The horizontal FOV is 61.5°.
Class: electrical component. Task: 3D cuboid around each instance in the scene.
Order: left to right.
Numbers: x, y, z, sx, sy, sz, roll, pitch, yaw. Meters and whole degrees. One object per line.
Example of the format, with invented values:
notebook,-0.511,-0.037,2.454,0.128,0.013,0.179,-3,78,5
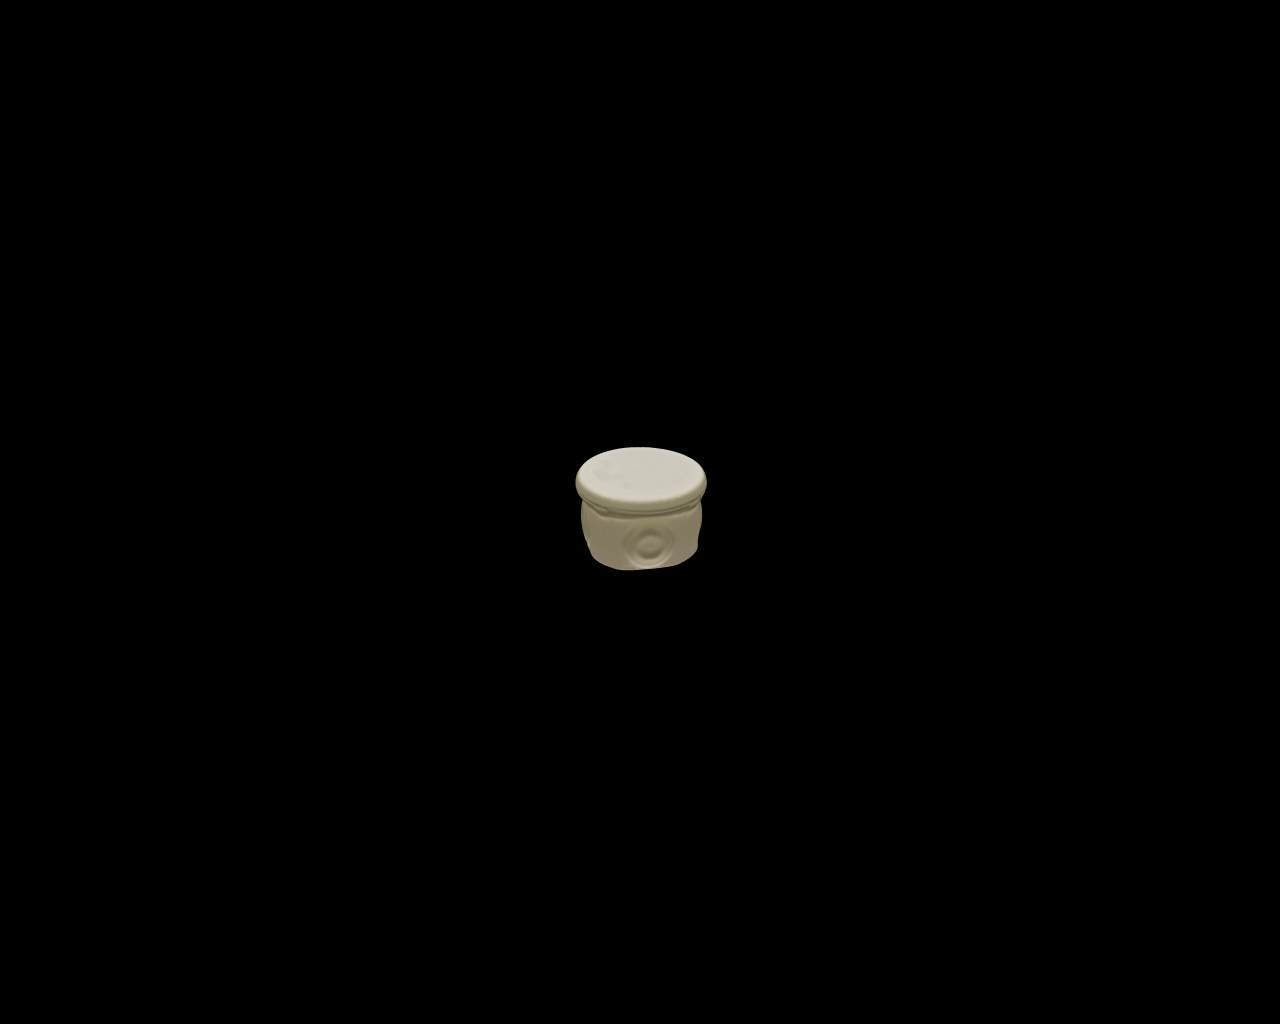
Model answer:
electrical component,0.001,-0.003,0.650,0.080,0.050,0.080,0,28,0
